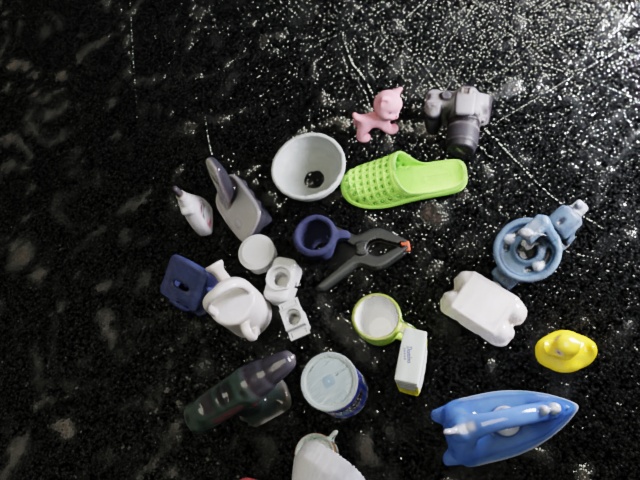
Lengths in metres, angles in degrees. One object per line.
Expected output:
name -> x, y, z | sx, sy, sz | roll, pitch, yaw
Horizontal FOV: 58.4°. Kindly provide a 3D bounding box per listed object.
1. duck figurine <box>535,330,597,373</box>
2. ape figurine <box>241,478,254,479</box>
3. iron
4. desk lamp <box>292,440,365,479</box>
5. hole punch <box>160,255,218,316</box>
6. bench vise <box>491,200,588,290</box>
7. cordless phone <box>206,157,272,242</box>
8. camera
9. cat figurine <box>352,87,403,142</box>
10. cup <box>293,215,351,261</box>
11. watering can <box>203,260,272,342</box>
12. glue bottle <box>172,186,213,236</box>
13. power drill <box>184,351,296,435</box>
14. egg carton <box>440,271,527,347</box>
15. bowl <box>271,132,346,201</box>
duck figurine -> 0.446, 0.195, 1.031 | 0.104, 0.086, 0.077 | -3, 68, 11
ape figurine -> -0.133, 0.471, 1.044 | 0.078, 0.092, 0.076 | -34, 65, -2
iron -> 0.325, 0.308, 0.981 | 0.258, 0.142, 0.118 | -16, 66, 6
desk lamp -> -0.011, 0.449, 0.959 | 0.117, 0.214, 0.203 | 26, 76, 21
hole punch -> -0.284, 0.098, 1.230 | 0.108, 0.091, 0.101 | 25, 76, 21
bench vise -> 0.400, -0.017, 1.053 | 0.121, 0.220, 0.207 | 30, 78, 22
cordless phone -> -0.187, -0.090, 1.233 | 0.094, 0.185, 0.147 | -39, 65, -5
camera -> 0.294, -0.257, 1.240 | 0.143, 0.101, 0.137 | 5, 70, 15
cat figurine -> 0.131, -0.288, 1.279 | 0.127, 0.118, 0.067 | -18, 65, 5
cup -> 0.011, 0.004, 1.200 | 0.117, 0.095, 0.091 | -4, 68, 11
watering can -> -0.175, 0.121, 1.140 | 0.172, 0.194, 0.101 | 35, 79, 23
glue bottle -> -0.282, -0.074, 1.254 | 0.037, 0.173, 0.078 | -12, 66, 8
power drill -> -0.125, 0.284, 1.055 | 0.229, 0.209, 0.075 | -30, 65, 0
egg carton -> 0.312, 0.129, 1.097 | 0.150, 0.069, 0.107 | 32, 78, 22
bowl -> -0.019, -0.151, 1.281 | 0.167, 0.075, 0.167 | -4, 68, 11
